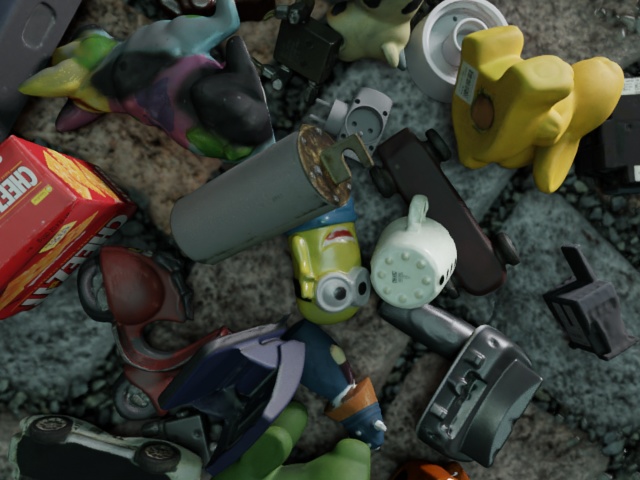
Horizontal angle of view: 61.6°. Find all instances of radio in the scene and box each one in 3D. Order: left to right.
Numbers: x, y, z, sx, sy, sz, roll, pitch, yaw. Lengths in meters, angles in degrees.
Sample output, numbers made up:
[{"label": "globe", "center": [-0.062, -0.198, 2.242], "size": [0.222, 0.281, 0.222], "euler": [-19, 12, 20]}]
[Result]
[{"label": "radio", "center": [-0.332, -0.204, 0.518], "size": [0.131, 0.073, 0.229], "euler": [26, 89, 11]}]

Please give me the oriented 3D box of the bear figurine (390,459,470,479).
[{"label": "bear figurine", "center": [0.156, 0.323, 0.556], "size": [0.196, 0.132, 0.120], "euler": [40, 87, 1]}]

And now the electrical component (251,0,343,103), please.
[{"label": "electrical component", "center": [-0.024, -0.196, 0.555], "size": [0.078, 0.102, 0.045], "euler": [39, 50, 4]}]

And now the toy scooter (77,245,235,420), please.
[{"label": "toy scooter", "center": [-0.158, 0.084, 0.549], "size": [0.135, 0.075, 0.183], "euler": [-16, 94, -6]}]

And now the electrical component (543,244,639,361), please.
[{"label": "electrical component", "center": [0.290, 0.067, 0.595], "size": [0.048, 0.075, 0.119], "euler": [-30, 97, -6]}]

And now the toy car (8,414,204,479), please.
[{"label": "toy car", "center": [-0.218, 0.229, 0.542], "size": [0.202, 0.056, 0.073], "euler": [11, 95, 7]}]

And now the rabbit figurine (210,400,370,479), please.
[{"label": "rabbit figurine", "center": [-0.037, 0.255, 0.542], "size": [0.170, 0.121, 0.159], "euler": [2, 97, 9]}]

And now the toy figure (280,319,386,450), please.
[{"label": "toy figure", "center": [0.019, 0.154, 0.573], "size": [0.058, 0.064, 0.154], "euler": [-42, 95, -28]}]

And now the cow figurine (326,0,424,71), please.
[{"label": "cow figurine", "center": [0.073, -0.254, 0.532], "size": [0.127, 0.195, 0.085], "euler": [25, 48, -24]}]

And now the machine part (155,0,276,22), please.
[{"label": "machine part", "center": [-0.109, -0.314, 0.565], "size": [0.179, 0.056, 0.179], "euler": [0, 89, -7]}]

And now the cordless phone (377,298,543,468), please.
[{"label": "cordless phone", "center": [0.127, 0.141, 0.587], "size": [0.184, 0.088, 0.146], "euler": [33, 87, 7]}]

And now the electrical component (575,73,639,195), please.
[{"label": "electrical component", "center": [0.354, -0.119, 0.611], "size": [0.115, 0.058, 0.134], "euler": [-3, 90, -4]}]

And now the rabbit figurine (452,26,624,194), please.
[{"label": "rabbit figurine", "center": [0.231, -0.129, 0.544], "size": [0.173, 0.122, 0.162], "euler": [-16, 126, -18]}]

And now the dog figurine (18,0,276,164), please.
[{"label": "dog figurine", "center": [-0.168, -0.139, 0.529], "size": [0.219, 0.108, 0.191], "euler": [-17, 73, -1]}]

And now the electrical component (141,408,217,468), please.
[{"label": "electrical component", "center": [-0.140, 0.213, 0.575], "size": [0.094, 0.021, 0.063], "euler": [-11, 91, 0]}]

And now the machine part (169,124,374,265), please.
[{"label": "machine part", "center": [-0.059, -0.037, 0.504], "size": [0.243, 0.079, 0.079], "euler": [-24, 93, 33]}]

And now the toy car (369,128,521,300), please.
[{"label": "toy car", "center": [0.135, -0.029, 0.591], "size": [0.089, 0.053, 0.202], "euler": [-34, 92, 16]}]

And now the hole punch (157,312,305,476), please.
[{"label": "hole punch", "center": [-0.070, 0.144, 0.509], "size": [0.092, 0.116, 0.142], "euler": [48, 120, 19]}]

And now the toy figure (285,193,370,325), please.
[{"label": "toy figure", "center": [0.002, -0.002, 0.564], "size": [0.082, 0.089, 0.180], "euler": [-13, 83, -8]}]
